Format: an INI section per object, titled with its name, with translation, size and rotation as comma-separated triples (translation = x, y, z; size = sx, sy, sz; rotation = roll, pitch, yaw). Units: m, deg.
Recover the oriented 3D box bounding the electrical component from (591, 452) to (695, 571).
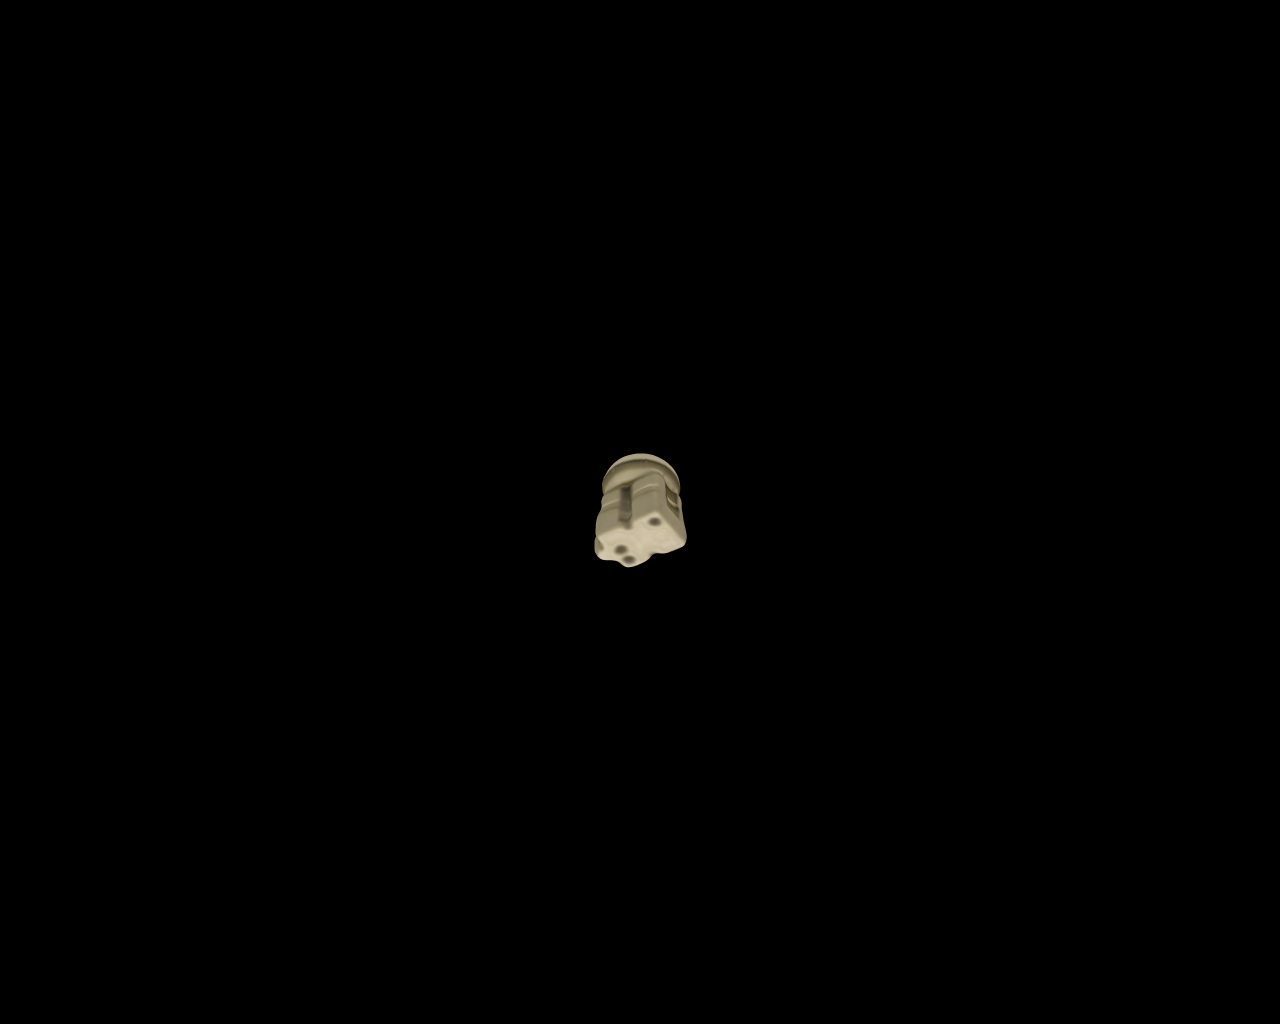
[electrical component]
translation = 0.001, -0.003, 0.650
size = 0.066, 0.055, 0.048
rotation = -22, -49, 21
